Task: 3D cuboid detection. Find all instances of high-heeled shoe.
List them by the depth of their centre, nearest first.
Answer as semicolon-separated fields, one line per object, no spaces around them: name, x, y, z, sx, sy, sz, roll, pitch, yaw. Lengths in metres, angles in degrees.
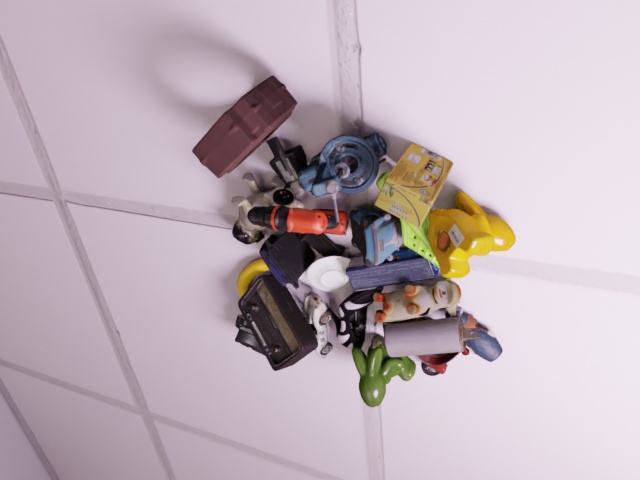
high-heeled shoe;0.108;0.197;1.324;0.145;0.086;0.249;52;142;-1

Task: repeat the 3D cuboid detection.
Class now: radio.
radio;-0.114;0.213;1.393;0.131;0.073;0.230;-45;64;29

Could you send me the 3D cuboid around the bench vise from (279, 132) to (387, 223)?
bench vise;0.022;-0.133;1.060;0.224;0.241;0.128;-13;112;17

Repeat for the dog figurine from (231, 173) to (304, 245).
dog figurine;-0.127;-0.051;1.294;0.172;0.121;0.190;22;146;12

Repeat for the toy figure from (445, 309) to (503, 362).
toy figure;0.345;0.212;1.225;0.154;0.064;0.058;43;169;2

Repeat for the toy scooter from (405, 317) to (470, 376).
toy scooter;0.274;0.246;1.278;0.135;0.075;0.183;-23;112;38

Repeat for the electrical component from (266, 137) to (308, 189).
electrical component;-0.073;-0.178;1.194;0.075;0.048;0.119;-20;110;37

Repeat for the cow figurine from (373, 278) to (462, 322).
cow figurine;0.228;0.136;1.195;0.195;0.127;0.085;-24;68;43

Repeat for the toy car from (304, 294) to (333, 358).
toy car;-0.006;0.227;1.408;0.074;0.056;0.201;-129;29;-47

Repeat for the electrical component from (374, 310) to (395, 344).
electrical component;0.162;0.206;1.306;0.045;0.078;0.102;-1;123;20

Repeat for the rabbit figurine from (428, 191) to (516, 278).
rabbit figurine;0.298;-0.010;1.049;0.162;0.173;0.121;-118;34;-42

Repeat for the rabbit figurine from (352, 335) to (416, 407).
rabbit figurine;0.150;0.328;1.338;0.121;0.170;0.159;-11;116;34

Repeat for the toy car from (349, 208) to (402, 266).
toy car;0.127;-0.014;1.153;0.103;0.162;0.109;-8;108;-9

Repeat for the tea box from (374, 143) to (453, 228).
tea box;0.182;-0.107;1.020;0.098;0.170;0.068;29;131;10

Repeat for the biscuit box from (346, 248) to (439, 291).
biscuit box;0.163;0.062;1.208;0.203;0.059;0.062;-10;115;28

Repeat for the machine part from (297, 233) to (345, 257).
machine part;-0.003;-0.004;1.283;0.139;0.039;0.084;45;126;-3

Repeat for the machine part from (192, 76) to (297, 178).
machine part;-0.151;-0.227;1.101;0.087;0.201;0.201;48;131;-11

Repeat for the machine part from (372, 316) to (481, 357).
machine part;0.233;0.216;1.197;0.243;0.079;0.079;-11;116;24

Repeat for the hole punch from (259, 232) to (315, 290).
hole punch;-0.092;0.043;1.320;0.092;0.116;0.142;-15;113;44

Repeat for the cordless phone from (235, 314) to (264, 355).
cordless phone;-0.162;0.217;1.510;0.147;0.089;0.184;22;118;16
